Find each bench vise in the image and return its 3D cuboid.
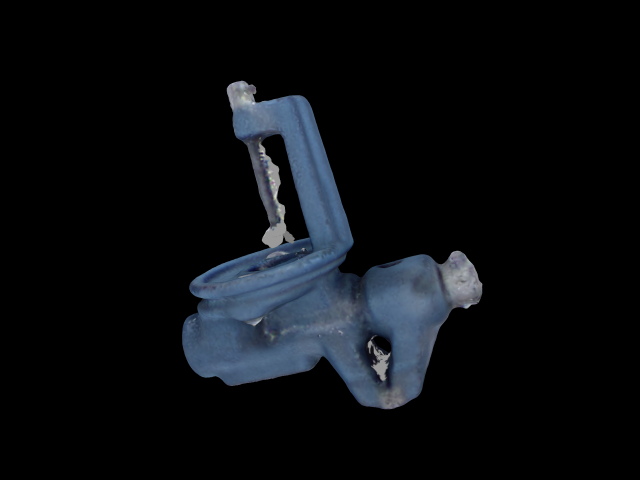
[{"bbox_3d":[0.003,-0.001,0.412,0.207,0.220,0.121,-1,11,-6],"label":"bench vise"}]
